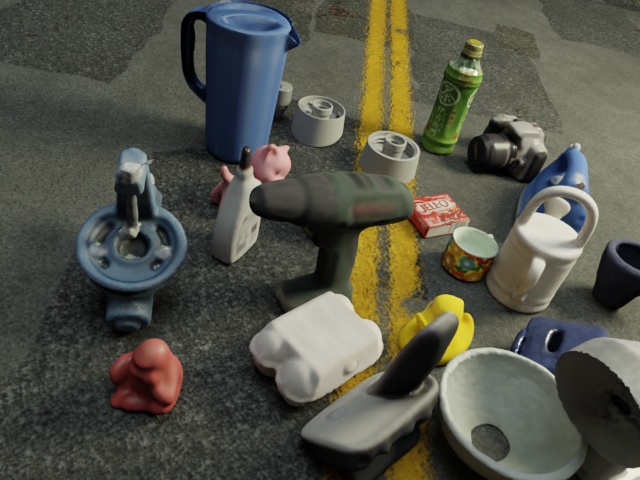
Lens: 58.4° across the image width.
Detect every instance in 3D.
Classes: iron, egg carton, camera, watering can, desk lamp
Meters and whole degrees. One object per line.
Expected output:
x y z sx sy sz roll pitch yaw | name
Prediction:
0.429 -0.099 1.010 0.118 0.141 0.258 20 40 6 | iron
-0.001 0.126 0.672 0.151 0.069 0.107 -25 54 -38 | egg carton
0.359 -0.192 1.129 0.137 0.101 0.143 -3 43 -21 | camera
0.320 0.000 0.821 0.101 0.194 0.173 12 40 -4 | watering can
0.333 0.176 0.607 0.204 0.213 0.117 -10 46 -26 | desk lamp

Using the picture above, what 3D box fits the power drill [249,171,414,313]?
0.007 0.003 0.710 0.230 0.208 0.075 -16 48 -31 | power drill

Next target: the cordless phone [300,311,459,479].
0.065 0.150 0.576 0.094 0.185 0.148 38 45 26 | cordless phone

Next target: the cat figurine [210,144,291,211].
-0.097 -0.099 0.866 0.128 0.118 0.067 -14 48 -30 | cat figurine

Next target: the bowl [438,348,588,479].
0.202 0.207 0.638 0.167 0.075 0.167 9 40 -7 | bowl

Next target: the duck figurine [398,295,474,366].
0.158 0.106 0.733 0.105 0.086 0.077 -9 45 -26 | duck figurine

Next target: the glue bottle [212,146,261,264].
-0.105 -0.051 0.765 0.037 0.173 0.078 27 41 15 | glue bottle

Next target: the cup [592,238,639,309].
0.473 0.064 0.873 0.117 0.095 0.092 23 41 10 | cup

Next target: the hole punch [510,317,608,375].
0.296 0.146 0.725 0.101 0.091 0.109 28 42 16 | hole punch

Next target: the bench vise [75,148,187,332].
-0.227 -0.031 0.667 0.122 0.220 0.207 -10 46 -26 | bench vise

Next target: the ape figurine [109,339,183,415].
-0.175 0.136 0.590 0.076 0.092 0.077 -25 54 -38 | ape figurine
